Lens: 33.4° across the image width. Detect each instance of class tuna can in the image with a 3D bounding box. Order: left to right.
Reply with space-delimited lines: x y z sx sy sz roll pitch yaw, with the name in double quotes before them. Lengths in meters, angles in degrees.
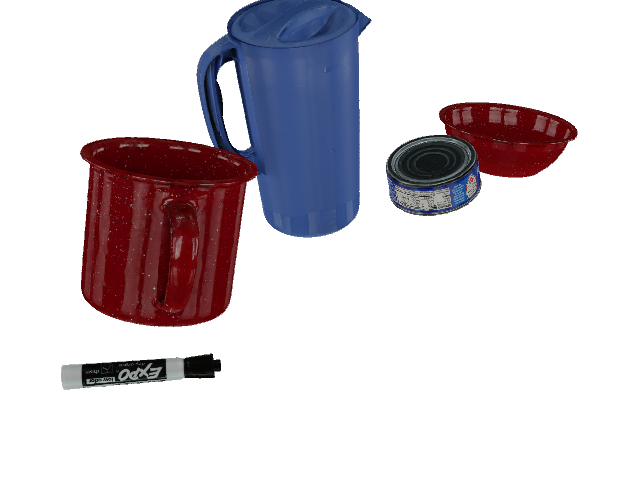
"tuna can" 0.103 -0.061 0.981 0.086 0.034 0.086 -9 37 6

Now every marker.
"marker" -0.137 0.101 0.821 0.121 0.020 0.020 -4 0 -4

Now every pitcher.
"pitcher" -0.029 -0.125 1.124 0.149 0.243 0.144 8 37 18

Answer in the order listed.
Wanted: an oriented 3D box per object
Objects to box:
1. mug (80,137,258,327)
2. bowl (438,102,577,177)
"mug" -0.080 -0.001 0.560 0.093 0.081 0.117 2 18 -20
"bowl" 0.216 -0.115 1.252 0.162 0.055 0.162 5 23 -2
